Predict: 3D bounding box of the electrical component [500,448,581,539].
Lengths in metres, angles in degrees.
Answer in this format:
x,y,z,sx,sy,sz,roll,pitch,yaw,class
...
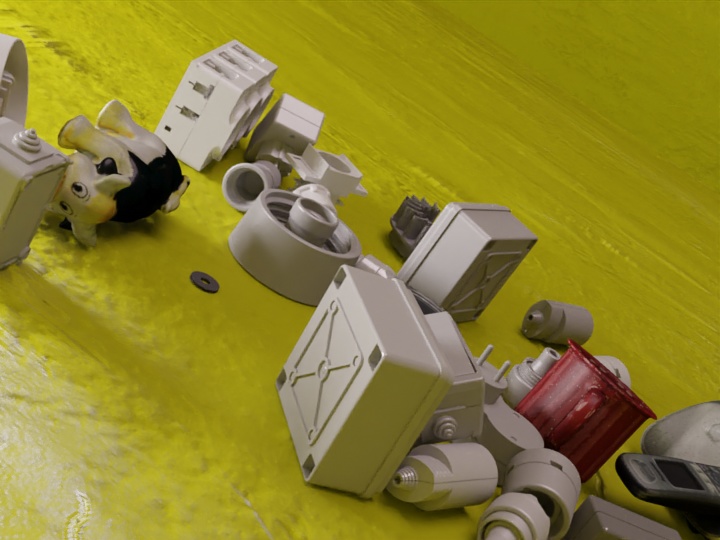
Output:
x,y,z,sx,sy,sz,roll,pitch,yaw,class
0.126,0.161,0.757,0.055,0.055,0.047,34,25,3,electrical component

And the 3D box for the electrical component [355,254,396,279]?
x,y,z,sx,sy,sz,roll,pitch,yaw,class
0.000,0.000,0.960,0.061,0.035,0.035,35,21,13,electrical component

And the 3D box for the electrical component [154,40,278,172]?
x,y,z,sx,sy,sz,roll,pitch,yaw,class
-0.135,-0.160,1.046,0.062,0.089,0.150,32,21,-3,electrical component

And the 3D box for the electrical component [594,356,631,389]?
x,y,z,sx,sy,sz,roll,pitch,yaw,class
0.216,0.106,1.003,0.047,0.055,0.055,9,31,-40,electrical component

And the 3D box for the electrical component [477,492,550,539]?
x,y,z,sx,sy,sz,roll,pitch,yaw,class
0.097,0.173,0.704,0.043,0.043,0.062,39,24,16,electrical component

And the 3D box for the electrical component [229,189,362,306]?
x,y,z,sx,sy,sz,roll,pitch,yaw,class
-0.050,-0.026,0.911,0.108,0.060,0.108,28,22,-12,electrical component

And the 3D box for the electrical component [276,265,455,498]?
x,y,z,sx,sy,sz,roll,pitch,yaw,class
-0.001,0.071,0.701,0.056,0.108,0.108,18,25,-27,electrical component

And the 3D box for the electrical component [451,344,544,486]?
x,y,z,sx,sy,sz,roll,pitch,yaw,class
0.088,0.092,0.827,0.138,0.073,0.052,44,24,28,electrical component

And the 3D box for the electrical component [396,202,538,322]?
x,y,z,sx,sy,sz,roll,pitch,yaw,class
0.098,-0.006,1.007,0.056,0.108,0.109,45,24,24,electrical component

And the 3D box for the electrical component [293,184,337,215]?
x,y,z,sx,sy,sz,roll,pitch,yaw,class
-0.040,-0.045,0.991,0.048,0.048,0.062,13,36,-41,electrical component

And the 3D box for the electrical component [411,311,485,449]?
x,y,z,sx,sy,sz,roll,pitch,yaw,class
0.048,0.078,0.754,0.062,0.061,0.096,-9,35,-11,electrical component

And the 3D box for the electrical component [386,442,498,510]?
x,y,z,sx,sy,sz,roll,pitch,yaw,class
0.051,0.138,0.717,0.081,0.043,0.043,8,32,-47,electrical component

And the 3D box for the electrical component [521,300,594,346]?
x,y,z,sx,sy,sz,roll,pitch,yaw,class
0.200,0.054,1.109,0.081,0.043,0.043,11,30,-43,electrical component

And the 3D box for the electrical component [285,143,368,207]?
x,y,z,sx,sy,sz,roll,pitch,yaw,class
-0.038,-0.081,1.044,0.081,0.063,0.042,13,27,-42,electrical component

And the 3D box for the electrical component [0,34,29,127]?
x,y,z,sx,sy,sz,roll,pitch,yaw,class
-0.269,-0.122,0.772,0.064,0.099,0.099,20,24,-15,electrical component

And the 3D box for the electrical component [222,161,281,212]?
x,y,z,sx,sy,sz,roll,pitch,yaw,class
-0.097,-0.080,0.993,0.044,0.044,0.065,33,16,2,electrical component

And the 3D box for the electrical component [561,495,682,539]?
x,y,z,sx,sy,sz,roll,pitch,yaw,class
0.189,0.209,0.748,0.083,0.047,0.075,25,23,-19,electrical component

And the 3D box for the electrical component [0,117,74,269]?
x,y,z,sx,sy,sz,roll,pitch,yaw,class
-0.229,-0.052,0.667,0.061,0.096,0.061,33,21,2,electrical component

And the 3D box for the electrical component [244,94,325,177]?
x,y,z,sx,sy,sz,roll,pitch,yaw,class
-0.080,-0.117,1.064,0.047,0.083,0.075,26,60,-17,electrical component

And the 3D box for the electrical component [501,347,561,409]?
x,y,z,sx,sy,sz,roll,pitch,yaw,class
0.149,0.095,0.920,0.043,0.062,0.043,28,22,-12,electrical component
